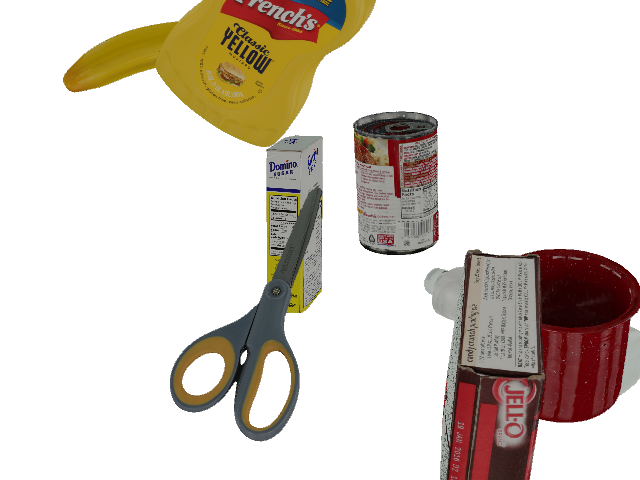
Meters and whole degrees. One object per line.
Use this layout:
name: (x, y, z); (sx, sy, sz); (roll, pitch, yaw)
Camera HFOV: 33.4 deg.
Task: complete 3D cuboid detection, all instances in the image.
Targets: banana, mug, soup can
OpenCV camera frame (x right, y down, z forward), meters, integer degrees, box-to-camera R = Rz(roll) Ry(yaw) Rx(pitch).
banana: (-0.128, -0.165, 0.950); (0.197, 0.069, 0.037); (-1, -33, -4)
mug: (0.148, 0.061, 0.703); (0.117, 0.081, 0.093); (17, 37, 29)
soup can: (0.063, -0.047, 0.869); (0.068, 0.102, 0.068); (-3, 22, 1)

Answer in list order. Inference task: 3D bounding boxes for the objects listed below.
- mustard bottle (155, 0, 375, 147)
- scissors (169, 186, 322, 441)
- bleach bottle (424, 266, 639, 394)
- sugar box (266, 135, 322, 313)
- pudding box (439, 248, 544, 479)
mustard bottle: (-0.020, -0.148, 0.641); (0.192, 0.096, 0.058); (-50, 5, 39)
scissors: (-0.050, 0.045, 0.742); (0.096, 0.201, 0.016); (-1, -35, 6)
bleach bottle: (0.186, 0.081, 1.041); (0.102, 0.068, 0.251); (-20, 28, -29)
sugar box: (-0.027, -0.019, 1.138); (0.048, 0.176, 0.093); (2, 14, 14)
pudding box: (0.075, 0.067, 0.470); (0.039, 0.090, 0.113); (6, 26, 5)
